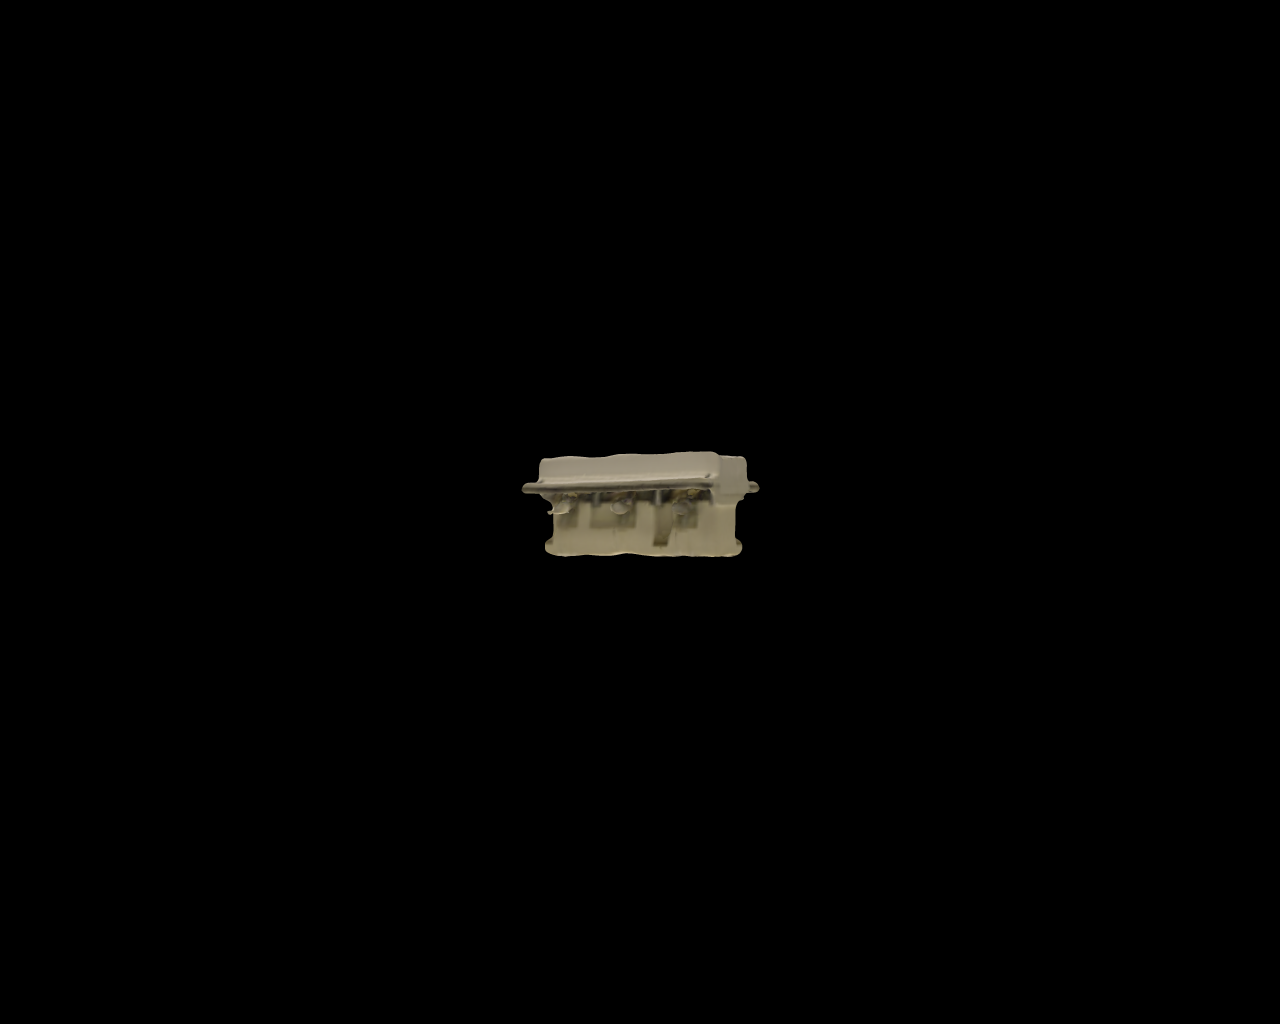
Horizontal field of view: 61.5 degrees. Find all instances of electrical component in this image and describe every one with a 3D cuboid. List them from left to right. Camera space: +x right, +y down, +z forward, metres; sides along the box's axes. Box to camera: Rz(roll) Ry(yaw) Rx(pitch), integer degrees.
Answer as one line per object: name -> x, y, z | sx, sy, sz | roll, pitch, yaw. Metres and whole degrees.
electrical component -> 0.001, -0.003, 0.650 | 0.121, 0.063, 0.079 | 0, 0, 28
